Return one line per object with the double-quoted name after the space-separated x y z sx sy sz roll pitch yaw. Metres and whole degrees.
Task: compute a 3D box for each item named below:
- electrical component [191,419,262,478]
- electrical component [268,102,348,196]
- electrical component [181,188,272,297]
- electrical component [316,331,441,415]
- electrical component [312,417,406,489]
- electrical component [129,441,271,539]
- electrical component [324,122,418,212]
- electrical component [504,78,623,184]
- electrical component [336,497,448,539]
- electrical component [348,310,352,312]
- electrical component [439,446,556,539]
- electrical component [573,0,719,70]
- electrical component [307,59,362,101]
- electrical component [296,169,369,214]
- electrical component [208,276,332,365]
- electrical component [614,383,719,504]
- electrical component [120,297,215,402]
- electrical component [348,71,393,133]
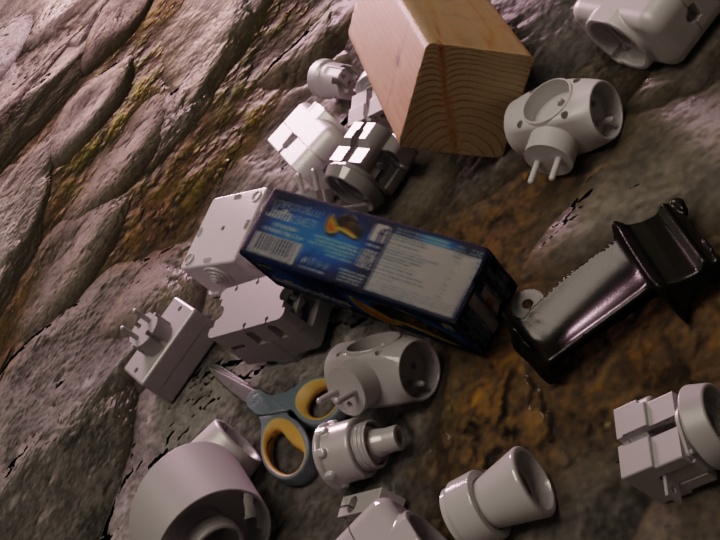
-0.110 0.149 0.836 0.047 0.055 0.055 -47 34 -1 "electrical component"
-0.038 -0.115 1.003 0.059 0.054 0.095 -47 34 5 "electrical component"
-0.113 -0.027 1.009 0.100 0.048 0.099 -7 53 45 "electrical component"
0.003 0.078 0.761 0.077 0.044 0.079 -6 14 46 "electrical component"
0.001 0.123 0.743 0.062 0.048 0.048 -20 44 27 "electrical component"
-0.115 0.182 0.772 0.099 0.099 0.064 -52 40 -3 "electrical component"
0.006 -0.088 0.925 0.078 0.058 0.057 14 66 53 "electrical component"
0.143 -0.096 0.786 0.077 0.044 0.079 -6 53 46 "electrical component"
0.027 0.185 0.644 0.059 0.054 0.095 -47 34 6 "electrical component"
0.000 0.000 0.859 0.055 0.045 0.045 -43 35 11 "electrical component"
0.081 0.136 0.637 0.055 0.045 0.045 -34 37 24 "electrical component"
0.207 -0.188 0.792 0.059 0.054 0.095 -52 34 -3 "electrical component"
-0.024 -0.188 1.070 0.046 0.040 0.040 20 74 48 "electrical component"
-0.039 -0.047 0.913 0.083 0.047 0.075 -11 91 43 "electrical component"
-0.071 0.042 0.890 0.089 0.056 0.050 -17 47 39 "electrical component"
0.172 0.090 0.577 0.055 0.048 0.066 -34 36 36 "electrical component"
-0.184 0.063 0.981 0.083 0.076 0.047 -55 34 -7 "electrical component"
0.019 -0.151 0.982 0.066 0.048 0.055 -21 51 36 "electrical component"
